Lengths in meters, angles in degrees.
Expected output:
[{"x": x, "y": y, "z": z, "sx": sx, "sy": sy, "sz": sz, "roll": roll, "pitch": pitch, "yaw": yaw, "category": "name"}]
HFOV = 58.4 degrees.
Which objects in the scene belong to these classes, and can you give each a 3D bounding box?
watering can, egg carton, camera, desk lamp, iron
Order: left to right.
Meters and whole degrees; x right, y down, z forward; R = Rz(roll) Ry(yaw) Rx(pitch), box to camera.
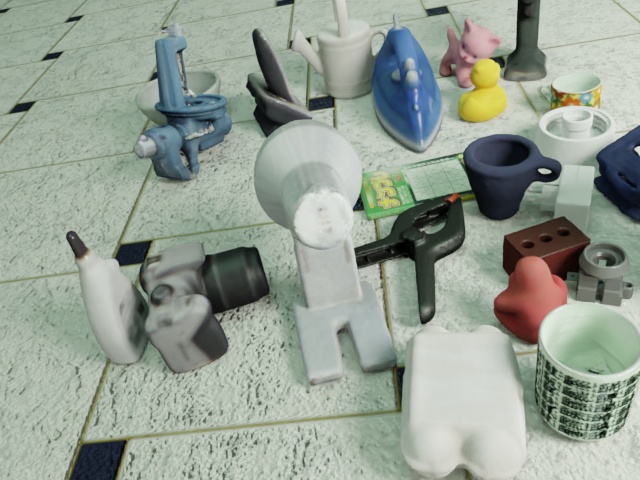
[{"x": -0.130, "y": 0.057, "z": 0.663, "sx": 0.137, "sy": 0.101, "sz": 0.143, "roll": -16, "pitch": 39, "yaw": -5, "category": "camera"}, {"x": 0.006, "y": 0.002, "z": 0.603, "sx": 0.118, "sy": 0.214, "sz": 0.203, "roll": -14, "pitch": 39, "yaw": -2, "category": "desk lamp"}, {"x": 0.037, "y": -0.368, "z": 1.055, "sx": 0.173, "sy": 0.194, "sz": 0.100, "roll": -23, "pitch": 40, "yaw": -12, "category": "watering can"}, {"x": 0.145, "y": -0.268, "z": 0.948, "sx": 0.118, "sy": 0.142, "sz": 0.258, "roll": -9, "pitch": 39, "yaw": 5, "category": "iron"}, {"x": 0.128, "y": 0.143, "z": 0.515, "sx": 0.107, "sy": 0.069, "sz": 0.150, "roll": -2, "pitch": 40, "yaw": 13, "category": "egg carton"}]

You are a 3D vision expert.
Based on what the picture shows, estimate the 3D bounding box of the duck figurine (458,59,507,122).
[{"x": 0.266, "y": -0.251, "z": 0.938, "sx": 0.077, "sy": 0.086, "sz": 0.105, "roll": 20, "pitch": 49, "yaw": 34, "category": "duck figurine"}]

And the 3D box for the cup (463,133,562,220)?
[{"x": 0.241, "y": -0.072, "z": 0.723, "sx": 0.117, "sy": 0.095, "sz": 0.092, "roll": 14, "pitch": 46, "yaw": 29, "category": "cup"}]

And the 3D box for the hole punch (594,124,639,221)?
[{"x": 0.405, "y": -0.091, "z": 0.704, "sx": 0.101, "sy": 0.091, "sz": 0.108, "roll": -16, "pitch": 39, "yaw": -4, "category": "hole punch"}]

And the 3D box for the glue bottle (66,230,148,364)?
[{"x": -0.237, "y": 0.057, "z": 0.634, "sx": 0.037, "sy": 0.173, "sz": 0.078, "roll": -5, "pitch": 40, "yaw": 10, "category": "glue bottle"}]

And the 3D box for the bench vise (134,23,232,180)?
[{"x": -0.224, "y": -0.220, "z": 0.927, "sx": 0.121, "sy": 0.220, "sz": 0.207, "roll": -3, "pitch": 40, "yaw": 12, "category": "bench vise"}]

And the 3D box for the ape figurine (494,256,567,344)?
[{"x": 0.215, "y": 0.054, "z": 0.580, "sx": 0.077, "sy": 0.092, "sz": 0.076, "roll": -7, "pitch": 39, "yaw": 7, "category": "ape figurine"}]

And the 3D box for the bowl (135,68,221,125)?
[{"x": -0.264, "y": -0.263, "z": 1.105, "sx": 0.167, "sy": 0.075, "sz": 0.167, "roll": -7, "pitch": 39, "yaw": 6, "category": "bowl"}]

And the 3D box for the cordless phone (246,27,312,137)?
[{"x": -0.085, "y": -0.290, "z": 1.002, "sx": 0.094, "sy": 0.185, "sz": 0.147, "roll": -23, "pitch": 40, "yaw": -12, "category": "cordless phone"}]

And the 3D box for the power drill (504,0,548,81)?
[{"x": 0.358, "y": -0.389, "z": 0.982, "sx": 0.075, "sy": 0.209, "sz": 0.230, "roll": 3, "pitch": 42, "yaw": 19, "category": "power drill"}]

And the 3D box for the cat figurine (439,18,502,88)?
[{"x": 0.266, "y": -0.344, "z": 1.025, "sx": 0.067, "sy": 0.118, "sz": 0.127, "roll": -23, "pitch": 40, "yaw": -13, "category": "cat figurine"}]
